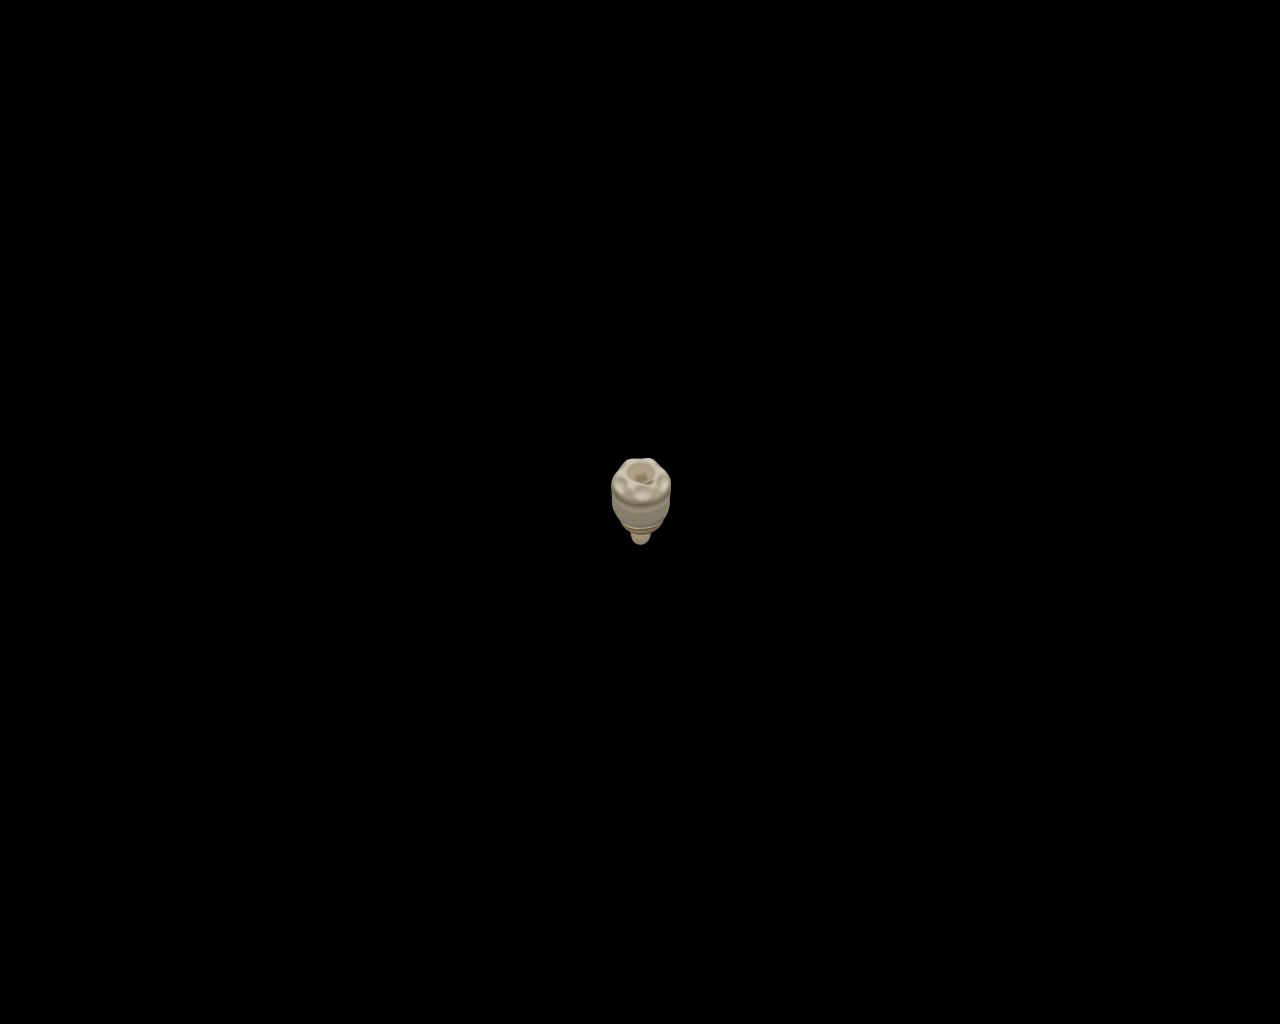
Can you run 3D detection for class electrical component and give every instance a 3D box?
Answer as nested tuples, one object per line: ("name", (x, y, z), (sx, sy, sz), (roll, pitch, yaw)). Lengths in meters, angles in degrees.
("electrical component", (0.001, -0.003, 0.650), (0.035, 0.035, 0.061), (0, -45, 0))
